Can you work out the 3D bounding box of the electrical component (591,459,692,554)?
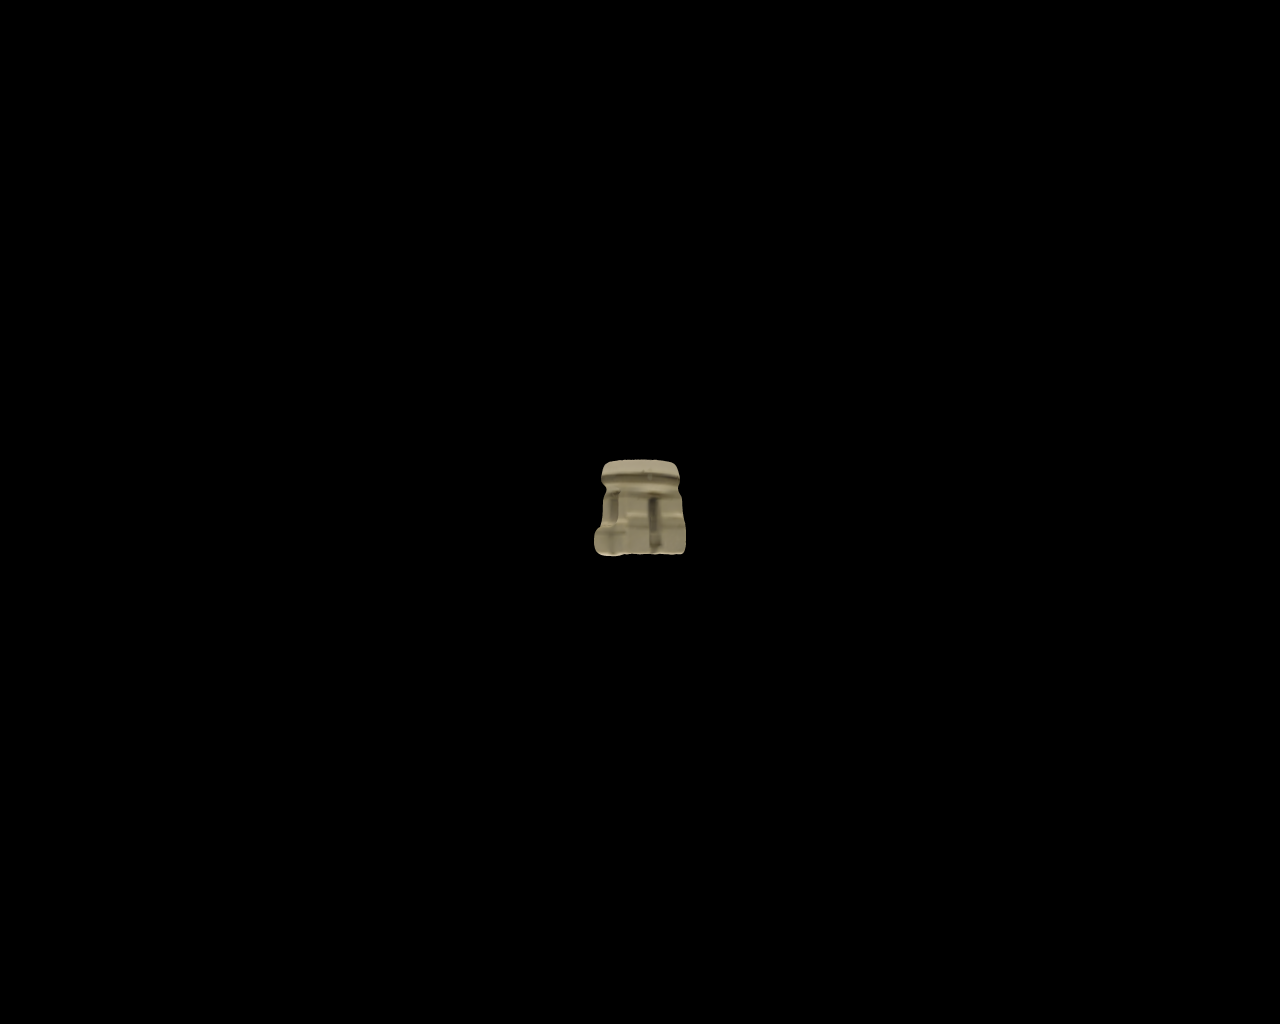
[{"bbox_3d":[0.001,-0.003,0.650,0.066,0.055,0.048,2,-4,-31],"label":"electrical component"}]
